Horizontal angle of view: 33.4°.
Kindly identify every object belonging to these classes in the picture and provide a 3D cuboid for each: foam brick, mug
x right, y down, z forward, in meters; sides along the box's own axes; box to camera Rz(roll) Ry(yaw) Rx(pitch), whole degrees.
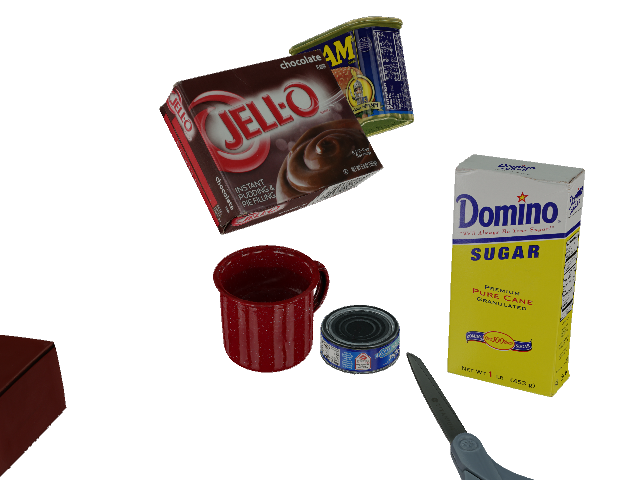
[{"bbox_3d":[-0.206,0.102,0.673,0.053,0.051,0.078,6,29,22],"label":"foam brick"},{"bbox_3d":[-0.039,0.058,0.958,0.117,0.081,0.093,-28,42,-36],"label":"mug"}]

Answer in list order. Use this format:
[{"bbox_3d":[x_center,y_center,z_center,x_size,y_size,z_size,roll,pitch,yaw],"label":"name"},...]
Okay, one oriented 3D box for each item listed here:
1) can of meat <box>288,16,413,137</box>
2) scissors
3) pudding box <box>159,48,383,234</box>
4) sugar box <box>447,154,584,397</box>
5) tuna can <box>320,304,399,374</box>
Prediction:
[{"bbox_3d":[0.026,-0.129,0.884,0.057,0.084,0.102,-6,-4,-42],"label":"can of meat"},{"bbox_3d":[0.108,0.131,0.635,0.096,0.016,0.201,2,32,-3],"label":"scissors"},{"bbox_3d":[-0.030,-0.063,0.656,0.113,0.090,0.039,-20,-12,-37],"label":"pudding box"},{"bbox_3d":[0.150,0.027,0.832,0.093,0.176,0.048,10,24,29],"label":"sugar box"},{"bbox_3d":[0.042,0.104,1.138,0.086,0.034,0.086,-1,29,0],"label":"tuna can"}]
